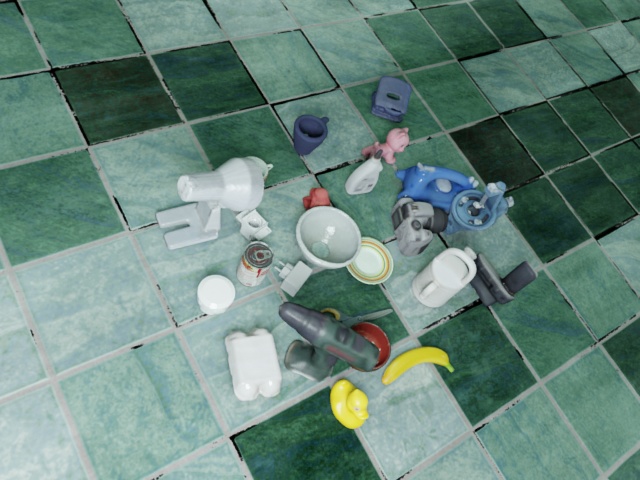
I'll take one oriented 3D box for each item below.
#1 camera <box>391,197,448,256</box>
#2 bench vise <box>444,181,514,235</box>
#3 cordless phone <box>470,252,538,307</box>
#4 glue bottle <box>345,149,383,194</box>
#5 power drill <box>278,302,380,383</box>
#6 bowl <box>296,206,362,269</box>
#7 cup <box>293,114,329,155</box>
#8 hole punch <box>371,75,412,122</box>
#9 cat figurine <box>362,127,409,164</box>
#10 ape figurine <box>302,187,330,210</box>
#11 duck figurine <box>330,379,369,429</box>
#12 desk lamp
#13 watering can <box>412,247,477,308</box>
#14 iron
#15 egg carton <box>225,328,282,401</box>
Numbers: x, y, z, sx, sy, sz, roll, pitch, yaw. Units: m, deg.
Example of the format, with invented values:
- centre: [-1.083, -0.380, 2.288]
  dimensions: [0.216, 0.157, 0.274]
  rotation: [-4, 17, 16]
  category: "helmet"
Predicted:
- centre: [0.272, -0.043, 1.502]
  dimensions: [0.137, 0.100, 0.143]
  rotation: [1, 61, -20]
  category: "camera"
- centre: [0.441, -0.106, 1.530]
  dimensions: [0.208, 0.219, 0.121]
  rotation: [-34, 77, -32]
  category: "bench vise"
- centre: [0.467, 0.077, 1.455]
  dimensions: [0.094, 0.185, 0.147]
  rotation: [-27, 74, -31]
  category: "cordless phone"
- centre: [0.127, -0.180, 1.483]
  dimensions: [0.078, 0.173, 0.037]
  rotation: [-8, 64, -24]
  category: "glue bottle"
- centre: [-0.002, 0.219, 1.185]
  dimensions: [0.230, 0.208, 0.075]
  rotation: [23, 56, -6]
  category: "power drill"
- centre: [0.013, 0.005, 1.394]
  dimensions: [0.168, 0.074, 0.167]
  rotation: [9, 59, -15]
  category: "bowl"
- centre: [-0.027, -0.279, 1.530]
  dimensions: [0.091, 0.095, 0.118]
  rotation: [44, 56, 8]
  category: "cup"
- centre: [0.214, -0.420, 1.703]
  dimensions: [0.109, 0.091, 0.101]
  rotation: [14, 58, -12]
  category: "hole punch"
- centre: [0.193, -0.268, 1.592]
  dimensions: [0.128, 0.117, 0.067]
  rotation: [-17, 68, -27]
  category: "cat figurine"
- centre: [-0.004, -0.100, 1.438]
  dimensions: [0.076, 0.092, 0.078]
  rotation: [31, 56, -1]
  category: "ape figurine"
- centre: [0.070, 0.342, 1.216]
  dimensions: [0.078, 0.086, 0.104]
  rotation: [-15, 67, -27]
  category: "duck figurine"
- centre: [-0.243, -0.086, 1.267]
  dimensions: [0.204, 0.213, 0.118]
  rotation: [-18, 69, -28]
  category: "desk lamp"
- centre: [0.312, 0.077, 1.392]
  dimensions: [0.101, 0.194, 0.173]
  rotation: [30, 56, -2]
  category: "watering can"
- centre: [0.342, -0.149, 1.565]
  dimensions: [0.259, 0.141, 0.118]
  rotation: [8, 59, -16]
  category: "iron"
- centre: [-0.138, 0.258, 1.196]
  dimensions: [0.107, 0.069, 0.150]
  rotation: [-6, 64, -23]
  category: "egg carton"
